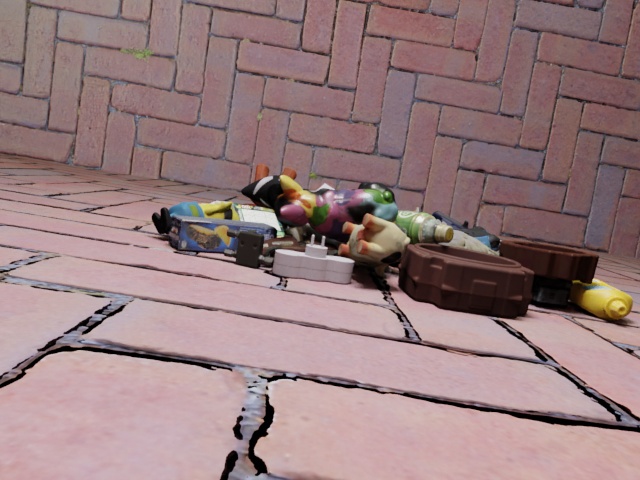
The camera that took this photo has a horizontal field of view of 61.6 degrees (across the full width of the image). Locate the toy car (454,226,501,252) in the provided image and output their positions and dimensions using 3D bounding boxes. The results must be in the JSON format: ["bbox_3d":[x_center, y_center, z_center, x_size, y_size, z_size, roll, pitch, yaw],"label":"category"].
[{"bbox_3d":[0.344,0.027,1.277,0.162,0.102,0.109,-4,22,-18],"label":"toy car"}]

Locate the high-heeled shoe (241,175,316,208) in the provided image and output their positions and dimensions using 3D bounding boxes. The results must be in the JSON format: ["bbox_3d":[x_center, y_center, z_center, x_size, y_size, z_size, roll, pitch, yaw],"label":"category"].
[{"bbox_3d":[-0.070,-0.083,1.228,0.249,0.086,0.145,-1,29,7],"label":"high-heeled shoe"}]

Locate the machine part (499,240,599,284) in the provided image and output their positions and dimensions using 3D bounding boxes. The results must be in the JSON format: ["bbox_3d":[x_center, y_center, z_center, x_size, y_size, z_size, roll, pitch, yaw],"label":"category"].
[{"bbox_3d":[0.440,0.040,1.044,0.179,0.056,0.179,8,7,-1],"label":"machine part"}]

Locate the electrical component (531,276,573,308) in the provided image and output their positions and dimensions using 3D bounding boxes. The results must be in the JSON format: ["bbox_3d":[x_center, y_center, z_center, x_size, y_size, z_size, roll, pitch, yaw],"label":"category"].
[{"bbox_3d":[0.421,0.092,1.057,0.115,0.058,0.134,6,7,-9],"label":"electrical component"}]

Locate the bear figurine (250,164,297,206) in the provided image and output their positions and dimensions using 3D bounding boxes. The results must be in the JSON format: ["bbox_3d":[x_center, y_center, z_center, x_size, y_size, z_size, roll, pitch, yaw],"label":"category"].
[{"bbox_3d":[-0.110,-0.104,1.471,0.120,0.132,0.195,9,-18,21],"label":"bear figurine"}]

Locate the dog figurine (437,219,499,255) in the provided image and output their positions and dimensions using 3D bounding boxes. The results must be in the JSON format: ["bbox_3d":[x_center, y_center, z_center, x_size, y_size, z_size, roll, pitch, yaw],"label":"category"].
[{"bbox_3d":[0.320,0.046,1.122,0.191,0.121,0.172,21,25,2],"label":"dog figurine"}]

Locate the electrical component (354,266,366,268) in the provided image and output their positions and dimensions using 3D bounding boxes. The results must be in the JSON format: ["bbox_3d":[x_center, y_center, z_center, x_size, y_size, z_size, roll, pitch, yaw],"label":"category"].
[{"bbox_3d":[0.090,0.027,1.130,0.102,0.078,0.045,11,-35,53],"label":"electrical component"}]

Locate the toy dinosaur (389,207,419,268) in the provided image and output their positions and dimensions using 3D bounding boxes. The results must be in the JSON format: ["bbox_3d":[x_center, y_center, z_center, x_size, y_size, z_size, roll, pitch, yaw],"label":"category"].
[{"bbox_3d":[0.139,-0.006,1.283,0.192,0.131,0.405,-1,8,14],"label":"toy dinosaur"}]

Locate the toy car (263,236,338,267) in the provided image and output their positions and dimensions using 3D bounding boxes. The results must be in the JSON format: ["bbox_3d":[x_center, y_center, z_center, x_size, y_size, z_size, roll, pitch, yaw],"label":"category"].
[{"bbox_3d":[-0.048,0.020,1.024,0.202,0.053,0.089,6,14,-35],"label":"toy car"}]

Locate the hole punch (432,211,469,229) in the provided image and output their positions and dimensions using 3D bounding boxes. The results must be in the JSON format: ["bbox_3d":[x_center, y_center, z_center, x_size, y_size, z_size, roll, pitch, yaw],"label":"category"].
[{"bbox_3d":[0.310,0.004,1.373,0.116,0.142,0.092,31,44,28],"label":"hole punch"}]

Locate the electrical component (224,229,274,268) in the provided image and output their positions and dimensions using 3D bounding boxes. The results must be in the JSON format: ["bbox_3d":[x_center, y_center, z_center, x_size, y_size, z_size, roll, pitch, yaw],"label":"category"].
[{"bbox_3d":[-0.120,0.014,0.927,0.094,0.063,0.021,12,7,16],"label":"electrical component"}]

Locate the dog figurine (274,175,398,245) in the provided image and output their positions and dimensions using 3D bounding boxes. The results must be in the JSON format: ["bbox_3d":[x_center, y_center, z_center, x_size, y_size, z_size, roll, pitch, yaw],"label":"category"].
[{"bbox_3d":[0.020,-0.066,1.042,0.219,0.108,0.192,17,-28,-41],"label":"dog figurine"}]

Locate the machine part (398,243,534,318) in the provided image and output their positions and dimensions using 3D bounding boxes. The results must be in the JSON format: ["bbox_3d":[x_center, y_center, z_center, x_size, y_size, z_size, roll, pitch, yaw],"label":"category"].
[{"bbox_3d":[0.249,0.064,0.937,0.201,0.087,0.201,8,5,-5],"label":"machine part"}]

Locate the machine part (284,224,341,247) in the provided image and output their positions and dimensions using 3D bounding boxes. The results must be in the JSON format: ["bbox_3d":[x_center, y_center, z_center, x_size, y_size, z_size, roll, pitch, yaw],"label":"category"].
[{"bbox_3d":[-0.002,-0.004,1.188,0.079,0.079,0.243,13,7,31],"label":"machine part"}]

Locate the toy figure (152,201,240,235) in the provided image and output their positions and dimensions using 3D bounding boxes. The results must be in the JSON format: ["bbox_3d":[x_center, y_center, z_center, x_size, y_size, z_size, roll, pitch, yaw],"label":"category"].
[{"bbox_3d":[-0.250,-0.036,1.108,0.082,0.089,0.180,14,16,43],"label":"toy figure"}]

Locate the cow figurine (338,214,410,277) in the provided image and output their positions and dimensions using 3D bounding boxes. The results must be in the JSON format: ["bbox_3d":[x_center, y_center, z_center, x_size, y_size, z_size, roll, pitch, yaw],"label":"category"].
[{"bbox_3d":[0.102,0.013,0.984,0.127,0.085,0.195,17,-12,-13],"label":"cow figurine"}]

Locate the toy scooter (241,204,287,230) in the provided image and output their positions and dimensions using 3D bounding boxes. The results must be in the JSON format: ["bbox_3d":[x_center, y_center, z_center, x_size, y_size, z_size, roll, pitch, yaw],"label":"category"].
[{"bbox_3d":[-0.177,-0.046,1.321,0.135,0.075,0.184,1,15,-41],"label":"toy scooter"}]

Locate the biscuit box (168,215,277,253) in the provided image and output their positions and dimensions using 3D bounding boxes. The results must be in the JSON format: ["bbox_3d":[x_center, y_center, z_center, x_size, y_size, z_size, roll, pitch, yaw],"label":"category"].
[{"bbox_3d":[-0.183,-0.007,1.038,0.202,0.059,0.063,4,8,-33],"label":"biscuit box"}]
